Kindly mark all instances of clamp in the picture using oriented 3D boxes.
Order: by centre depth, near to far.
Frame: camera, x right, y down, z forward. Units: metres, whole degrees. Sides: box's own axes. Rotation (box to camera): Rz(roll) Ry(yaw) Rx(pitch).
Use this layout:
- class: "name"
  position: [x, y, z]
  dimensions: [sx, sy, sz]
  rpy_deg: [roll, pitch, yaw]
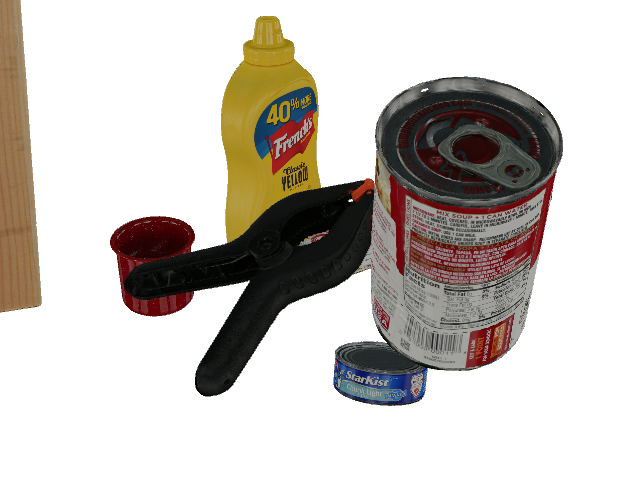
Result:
- class: "clamp"
  position: [-0.030, 0.023, 0.656]
  dimensions: [0.171, 0.120, 0.039]
  rpy_deg: [-29, -40, -4]

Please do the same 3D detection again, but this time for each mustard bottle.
- class: "mustard bottle"
  position: [-0.040, -0.089, 0.880]
  dimensions: [0.058, 0.192, 0.096]
  rpy_deg: [19, 32, 36]

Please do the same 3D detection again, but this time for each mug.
- class: "mug"
  position: [-0.193, 0.026, 1.199]
  dimensions: [0.117, 0.081, 0.093]
  rpy_deg: [26, 41, 35]

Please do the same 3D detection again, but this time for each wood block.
- class: "wood block"
  position: [-0.219, -0.065, 0.612]
  dimensions: [0.090, 0.206, 0.090]
  rpy_deg: [-8, 27, -24]

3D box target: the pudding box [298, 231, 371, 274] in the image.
- class: "pudding box"
  position: [0.013, 0.005, 1.132]
  dimensions: [0.113, 0.039, 0.090]
  rpy_deg: [-21, 28, -26]

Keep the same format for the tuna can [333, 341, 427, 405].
- class: "tuna can"
  position: [0.054, 0.121, 0.971]
  dimensions: [0.086, 0.034, 0.086]
  rpy_deg: [5, 11, -1]

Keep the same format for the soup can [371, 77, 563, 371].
- class: "soup can"
  position: [0.054, -0.003, 0.422]
  dimensions: [0.068, 0.068, 0.102]
  rpy_deg: [0, -43, 1]
